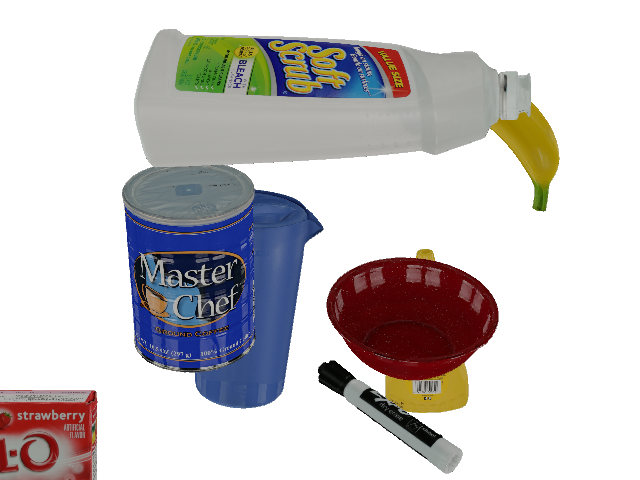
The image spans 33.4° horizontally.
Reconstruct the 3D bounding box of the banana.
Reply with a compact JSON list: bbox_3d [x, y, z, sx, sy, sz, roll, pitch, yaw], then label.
[{"bbox_3d":[0.120,-0.104,0.856,0.198,0.069,0.037,35,3,-2],"label":"banana"}]

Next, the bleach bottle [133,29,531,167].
[{"bbox_3d":[0.010,-0.097,0.705,0.251,0.068,0.102,-1,43,8],"label":"bleach bottle"}]

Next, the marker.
[{"bbox_3d":[0.044,0.117,0.727,0.121,0.020,0.020,32,19,33],"label":"marker"}]

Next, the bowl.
[{"bbox_3d":[0.085,0.083,1.014,0.162,0.055,0.162,1,34,-1],"label":"bowl"}]

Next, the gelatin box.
[{"bbox_3d":[-0.158,0.113,0.535,0.089,0.073,0.030,1,6,-4],"label":"gelatin box"}]

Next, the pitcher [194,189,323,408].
[{"bbox_3d":[-0.099,0.068,1.251,0.149,0.243,0.144,21,25,35],"label":"pitcher"}]

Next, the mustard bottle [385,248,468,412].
[{"bbox_3d":[0.120,0.101,1.214,0.096,0.192,0.058,-1,22,6],"label":"mustard bottle"}]

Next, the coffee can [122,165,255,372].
[{"bbox_3d":[-0.104,0.020,0.863,0.103,0.140,0.103,1,29,-1],"label":"coffee can"}]
